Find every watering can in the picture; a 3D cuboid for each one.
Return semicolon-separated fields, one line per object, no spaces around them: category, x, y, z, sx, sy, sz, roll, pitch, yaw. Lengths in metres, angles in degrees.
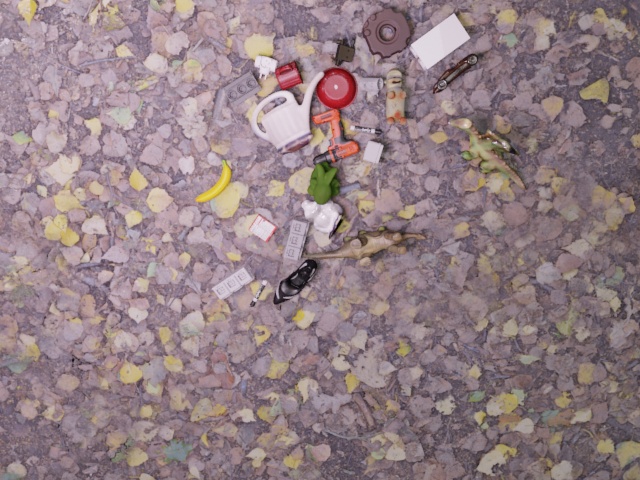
watering can;-0.095;-0.449;1.885;0.345;0.105;0.223;-24;98;24

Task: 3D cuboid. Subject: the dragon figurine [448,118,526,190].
dragon figurine;0.630;-0.312;1.853;0.410;0.243;0.122;35;94;-3

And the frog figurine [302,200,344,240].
frog figurine;0.006;-0.098;1.952;0.160;0.125;0.134;33;141;11
